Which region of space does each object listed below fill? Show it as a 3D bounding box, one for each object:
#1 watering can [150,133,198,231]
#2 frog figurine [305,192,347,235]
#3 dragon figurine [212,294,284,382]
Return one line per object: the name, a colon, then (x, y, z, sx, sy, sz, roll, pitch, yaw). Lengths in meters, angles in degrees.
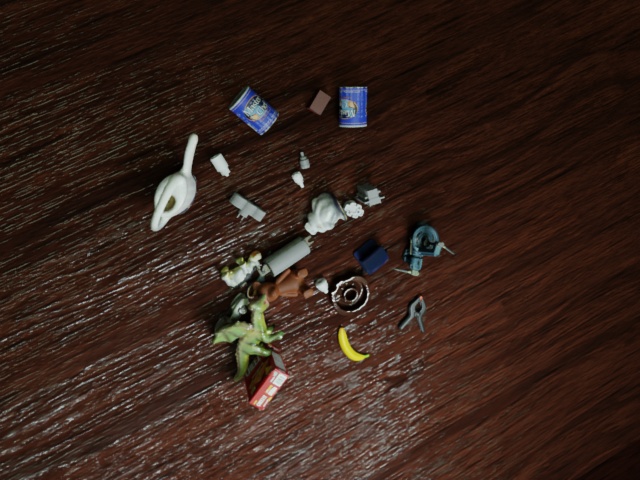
watering can: (-0.462, -0.188, 1.704, 0.104, 0.226, 0.346, 27, 96, -5)
frog figurine: (0.006, -0.097, 1.927, 0.159, 0.122, 0.138, -28, 79, 2)
dragon figurine: (-0.294, 0.372, 1.928, 0.240, 0.124, 0.406, 28, 106, -33)
